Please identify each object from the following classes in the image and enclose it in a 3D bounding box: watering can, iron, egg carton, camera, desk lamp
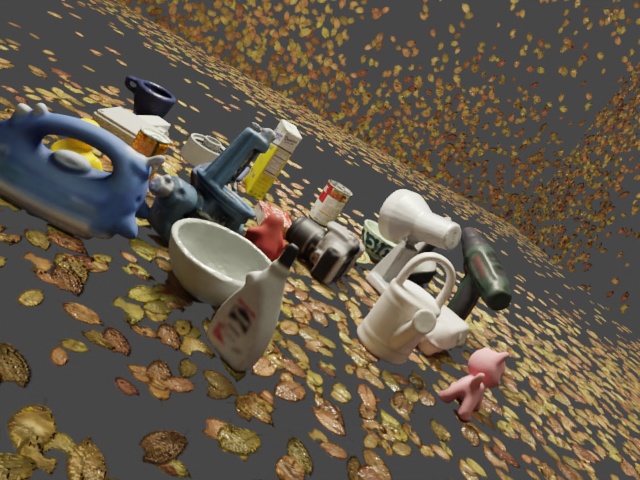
[{"bbox_3d":[0.156,0.111,0.961,0.101,0.194,0.172,22,21,-30],"label":"watering can"},{"bbox_3d":[-0.344,-0.108,0.777,0.259,0.141,0.118,28,18,-15],"label":"iron"},{"bbox_3d":[0.226,0.173,1.121,0.107,0.069,0.151,42,20,26],"label":"egg carton"},{"bbox_3d":[0.011,0.004,1.149,0.136,0.100,0.143,37,18,14],"label":"camera"},{"bbox_3d":[0.196,0.021,1.234,0.118,0.213,0.202,14,25,-45],"label":"desk lamp"}]

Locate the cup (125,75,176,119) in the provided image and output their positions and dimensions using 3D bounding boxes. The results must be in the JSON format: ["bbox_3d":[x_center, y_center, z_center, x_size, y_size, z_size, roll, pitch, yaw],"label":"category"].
[{"bbox_3d":[-0.395,-0.305,1.285,0.118,0.095,0.091,30,18,-9],"label":"cup"}]

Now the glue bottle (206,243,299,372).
[{"bbox_3d":[-0.074,0.075,0.702,0.078,0.173,0.037,40,19,23],"label":"glue bottle"}]

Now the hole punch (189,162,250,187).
[{"bbox_3d":[-0.202,-0.122,1.137,0.101,0.091,0.108,31,18,-7],"label":"hole punch"}]

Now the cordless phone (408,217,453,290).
[{"bbox_3d":[0.248,0.028,1.351,0.094,0.185,0.147,31,18,-5],"label":"cordless phone"}]

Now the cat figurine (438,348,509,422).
[{"bbox_3d":[0.270,0.230,0.967,0.067,0.117,0.128,39,19,20],"label":"cat figurine"}]

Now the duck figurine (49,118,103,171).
[{"bbox_3d":[-0.380,-0.151,0.920,0.104,0.086,0.078,41,20,25],"label":"duck figurine"}]

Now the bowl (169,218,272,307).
[{"bbox_3d":[-0.148,0.045,0.816,0.168,0.074,0.167,29,18,-10],"label":"bowl"}]

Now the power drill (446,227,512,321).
[{"bbox_3d":[0.307,0.101,1.219,0.076,0.208,0.229,24,20,-25],"label":"power drill"}]

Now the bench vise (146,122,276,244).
[{"bbox_3d":[-0.159,-0.086,0.905,0.121,0.219,0.208,36,18,12],"label":"bench vise"}]

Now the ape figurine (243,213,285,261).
[{"bbox_3d":[-0.092,-0.007,1.021,0.078,0.092,0.076,29,18,-10],"label":"ape figurine"}]
